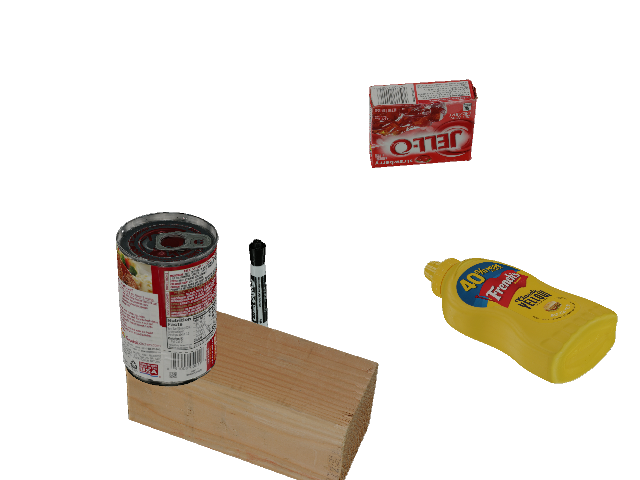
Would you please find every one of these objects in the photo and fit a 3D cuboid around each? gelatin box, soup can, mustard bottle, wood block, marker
[{"bbox_3d":[0.086,-0.099,0.912,0.089,0.030,0.073,-3,-40,0],"label":"gelatin box"},{"bbox_3d":[-0.104,0.041,0.736,0.068,0.102,0.068,2,30,-2],"label":"soup can"},{"bbox_3d":[0.172,0.062,0.995,0.096,0.058,0.192,-27,38,-33],"label":"mustard bottle"},{"bbox_3d":[-0.062,0.137,0.964,0.206,0.090,0.090,17,41,14],"label":"wood block"},{"bbox_3d":[-0.070,0.052,1.202,0.020,0.121,0.020,0,32,0],"label":"marker"}]
